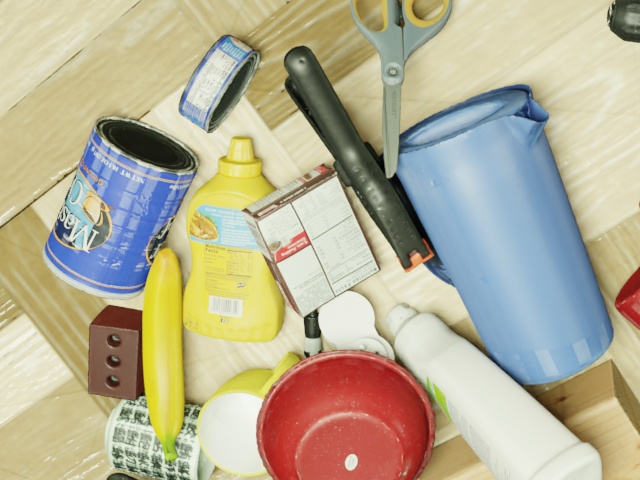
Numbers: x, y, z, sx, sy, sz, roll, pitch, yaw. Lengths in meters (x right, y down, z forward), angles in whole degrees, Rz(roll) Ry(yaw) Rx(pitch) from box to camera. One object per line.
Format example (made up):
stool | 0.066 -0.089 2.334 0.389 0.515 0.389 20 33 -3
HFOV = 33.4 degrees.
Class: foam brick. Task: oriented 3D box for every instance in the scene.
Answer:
foam brick | -0.198 0.112 1.067 0.053 0.051 0.078 7 108 9

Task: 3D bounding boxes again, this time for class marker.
marker | -0.007 0.124 1.047 0.020 0.020 0.121 4 107 11

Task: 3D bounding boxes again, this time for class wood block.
wood block | 0.202 0.208 0.989 0.206 0.090 0.090 -31 98 19

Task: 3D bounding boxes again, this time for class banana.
banana | -0.144 0.105 1.010 0.037 0.070 0.198 -5 94 -27

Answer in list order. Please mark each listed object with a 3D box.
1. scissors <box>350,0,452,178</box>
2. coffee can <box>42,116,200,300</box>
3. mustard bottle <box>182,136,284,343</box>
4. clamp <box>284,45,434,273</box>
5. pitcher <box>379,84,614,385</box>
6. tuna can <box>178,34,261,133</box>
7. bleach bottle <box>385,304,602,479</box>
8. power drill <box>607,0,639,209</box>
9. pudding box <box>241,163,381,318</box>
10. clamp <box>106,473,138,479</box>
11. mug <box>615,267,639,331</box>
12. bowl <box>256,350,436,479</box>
scissors | 0.078 -0.147 0.889 0.096 0.016 0.202 -13 65 -2
coffee can | -0.186 -0.030 0.994 0.103 0.102 0.140 28 110 3
mustard bottle | -0.078 -0.002 1.003 0.096 0.058 0.192 8 109 13
clamp | 0.028 -0.069 0.907 0.036 0.164 0.210 -33 99 0
pitcher | 0.154 0.000 0.926 0.145 0.149 0.243 -25 104 2
tuna can | -0.090 -0.139 0.949 0.034 0.086 0.086 33 110 2
bleach bottle | 0.136 0.136 0.925 0.068 0.251 0.102 -31 138 -13
power drill | 0.319 -0.108 0.884 0.184 0.057 0.188 9 108 9
pudding box | -0.006 0.001 0.969 0.090 0.039 0.113 -31 117 -12
clamp | -0.145 0.279 1.089 0.171 0.039 0.120 5 147 -1
mug | 0.307 0.058 0.909 0.081 0.117 0.093 42 114 3
bowl | 0.024 0.180 0.930 0.162 0.055 0.162 0 107 -1
